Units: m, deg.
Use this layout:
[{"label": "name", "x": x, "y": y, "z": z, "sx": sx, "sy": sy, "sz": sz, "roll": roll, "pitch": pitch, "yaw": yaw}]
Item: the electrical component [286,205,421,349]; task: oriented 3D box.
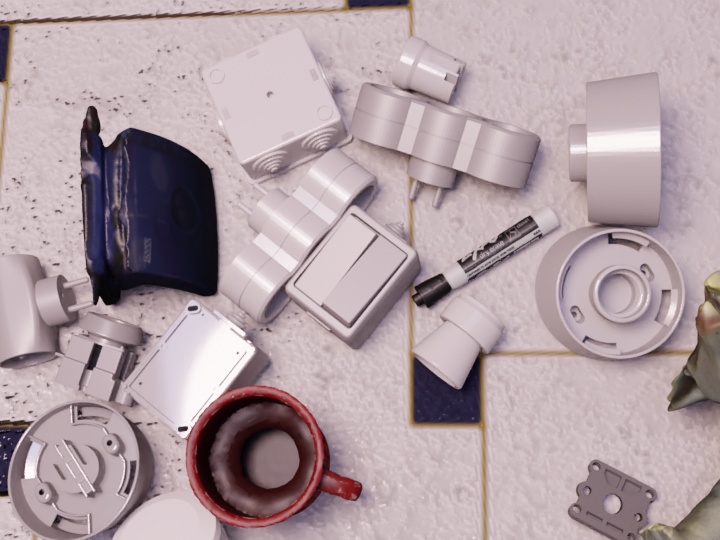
[{"label": "electrical component", "x": 0.000, "y": 0.000, "z": 0.777, "sx": 0.062, "sy": 0.061, "sz": 0.096, "roll": 38, "pitch": 84, "yaw": 13}]

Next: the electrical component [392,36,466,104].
[{"label": "electrical component", "x": 0.053, "y": -0.151, "z": 0.817, "sx": 0.046, "sy": 0.040, "sz": 0.040, "roll": 24, "pitch": 81, "yaw": 6}]

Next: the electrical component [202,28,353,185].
[{"label": "electrical component", "x": -0.064, "y": -0.126, "z": 0.820, "sx": 0.100, "sy": 0.048, "sz": 0.099, "roll": -24, "pitch": 76, "yaw": 1}]

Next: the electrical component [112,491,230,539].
[{"label": "electrical component", "x": -0.127, "y": 0.196, "z": 0.735, "sx": 0.080, "sy": 0.051, "sz": 0.080, "roll": -15, "pitch": 39, "yaw": 13}]

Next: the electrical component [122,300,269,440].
[{"label": "electrical component", "x": -0.111, "y": 0.069, "z": 0.774, "sx": 0.062, "sy": 0.061, "sz": 0.096, "roll": 37, "pitch": 84, "yaw": 13}]

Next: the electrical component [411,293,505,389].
[{"label": "electrical component", "x": 0.070, "y": 0.050, "z": 0.766, "sx": 0.045, "sy": 0.045, "sz": 0.055, "roll": 38, "pitch": 83, "yaw": 13}]

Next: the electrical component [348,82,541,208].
[{"label": "electrical component", "x": 0.057, "y": -0.084, "z": 0.796, "sx": 0.138, "sy": 0.052, "sz": 0.073, "roll": 19, "pitch": 105, "yaw": 10}]

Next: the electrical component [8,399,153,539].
[{"label": "electrical component", "x": -0.197, "y": 0.143, "z": 0.765, "sx": 0.099, "sy": 0.064, "sz": 0.099, "roll": -1, "pitch": 77, "yaw": 6}]

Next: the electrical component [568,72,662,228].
[{"label": "electrical component", "x": 0.178, "y": -0.083, "z": 0.755, "sx": 0.060, "sy": 0.108, "sz": 0.108, "roll": -1, "pitch": 77, "yaw": 13}]

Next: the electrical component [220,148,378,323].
[{"label": "electrical component", "x": -0.058, "y": -0.036, "z": 0.796, "sx": 0.074, "sy": 0.052, "sz": 0.138, "roll": 38, "pitch": 84, "yaw": 13}]

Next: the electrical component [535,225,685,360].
[{"label": "electrical component", "x": 0.178, "y": 0.016, "z": 0.765, "sx": 0.099, "sy": 0.064, "sz": 0.099, "roll": 0, "pitch": 89, "yaw": -1}]

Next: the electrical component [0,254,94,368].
[{"label": "electrical component", "x": -0.239, "y": 0.026, "z": 0.807, "sx": 0.079, "sy": 0.043, "sz": 0.077, "roll": -16, "pitch": 76, "yaw": 3}]

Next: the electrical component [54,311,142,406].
[{"label": "electrical component", "x": -0.190, "y": 0.063, "z": 0.793, "sx": 0.066, "sy": 0.048, "sz": 0.055, "roll": 18, "pitch": 87, "yaw": 10}]
